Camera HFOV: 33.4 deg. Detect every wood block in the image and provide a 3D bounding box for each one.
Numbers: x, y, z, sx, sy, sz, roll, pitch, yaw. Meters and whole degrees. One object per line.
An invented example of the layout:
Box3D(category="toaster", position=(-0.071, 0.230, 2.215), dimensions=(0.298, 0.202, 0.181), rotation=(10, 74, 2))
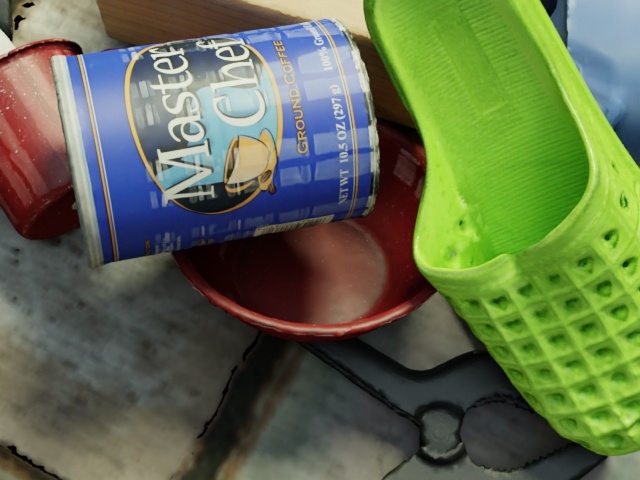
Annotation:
Box3D(category="wood block", position=(-0.016, -0.145, 0.609), dimensions=(0.206, 0.090, 0.091), rotation=(17, 72, 3))

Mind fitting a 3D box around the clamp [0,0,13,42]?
Box3D(category="clamp", position=(-0.180, -0.222, 0.657), dimensions=(0.120, 0.039, 0.171), rotation=(-27, 103, -17))

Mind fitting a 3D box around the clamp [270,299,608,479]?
Box3D(category="clamp", position=(0.059, 0.118, 0.582), dimensions=(0.210, 0.036, 0.164), rotation=(5, 75, 4))

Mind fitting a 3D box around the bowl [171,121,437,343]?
Box3D(category="bowl", position=(-0.004, 0.001, 0.591), dimensions=(0.162, 0.055, 0.162), rotation=(1, 51, -2))

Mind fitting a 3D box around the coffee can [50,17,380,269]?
Box3D(category="coffee can", position=(-0.053, -0.049, 0.525), dimensions=(0.140, 0.103, 0.103), rotation=(-11, 74, -12))

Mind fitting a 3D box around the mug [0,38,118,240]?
Box3D(category="mug", position=(-0.144, -0.060, 0.606), dimensions=(0.117, 0.093, 0.081), rotation=(-34, 82, 0))

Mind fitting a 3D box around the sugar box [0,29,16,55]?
Box3D(category="sugar box", position=(-0.260, -0.136, 0.636), dimensions=(0.093, 0.048, 0.176), rotation=(-30, 76, -37))

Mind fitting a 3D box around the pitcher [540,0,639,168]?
Box3D(category="pitcher", position=(0.222, -0.099, 0.599), dimensions=(0.242, 0.145, 0.149), rotation=(5, 78, -8))
